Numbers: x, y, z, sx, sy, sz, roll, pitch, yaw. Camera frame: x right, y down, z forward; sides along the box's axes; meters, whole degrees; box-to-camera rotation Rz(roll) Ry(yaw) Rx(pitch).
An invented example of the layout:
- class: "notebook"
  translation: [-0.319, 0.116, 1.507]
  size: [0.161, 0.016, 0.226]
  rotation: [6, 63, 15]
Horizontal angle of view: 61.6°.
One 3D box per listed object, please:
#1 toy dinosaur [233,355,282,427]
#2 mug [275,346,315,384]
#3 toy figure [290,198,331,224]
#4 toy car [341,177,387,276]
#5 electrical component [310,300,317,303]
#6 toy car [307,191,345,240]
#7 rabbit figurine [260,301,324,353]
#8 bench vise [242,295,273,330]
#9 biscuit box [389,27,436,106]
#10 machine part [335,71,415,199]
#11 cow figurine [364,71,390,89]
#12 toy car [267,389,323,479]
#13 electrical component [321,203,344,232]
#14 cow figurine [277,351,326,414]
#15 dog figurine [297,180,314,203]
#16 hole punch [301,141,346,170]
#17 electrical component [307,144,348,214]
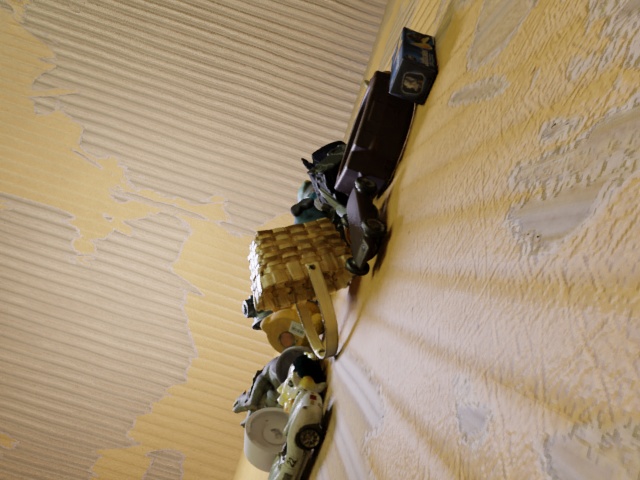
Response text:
- class: "toy dinosaur"
  translation: [-0.102, 0.342, 1.270]
  size: [0.404, 0.131, 0.192]
  rotation: [119, 169, -47]
- class: "mug"
  translation: [-0.039, 0.259, 1.067]
  size: [0.107, 0.081, 0.109]
  rotation: [-1, -96, -85]
- class: "toy figure"
  translation: [0.001, -0.005, 1.109]
  size: [0.180, 0.082, 0.089]
  rotation: [61, -161, -23]
- class: "toy car"
  translation: [0.071, -0.023, 0.848]
  size: [0.202, 0.053, 0.089]
  rotation: [-94, 24, -59]
- class: "electrical component"
  translation: [-0.036, 0.171, 1.394]
  size: [0.119, 0.075, 0.047]
  rotation: [-173, 101, -83]
- class: "toy car"
  translation: [0.019, -0.040, 1.201]
  size: [0.103, 0.109, 0.161]
  rotation: [138, 133, -71]
- class: "rabbit figurine"
  translation: [-0.055, 0.189, 1.209]
  size: [0.173, 0.163, 0.121]
  rotation: [-37, -43, -64]
- class: "bench vise"
  translation: [-0.092, 0.223, 1.474]
  size: [0.129, 0.223, 0.240]
  rotation: [-44, 57, 48]
- class: "biscuit box"
  translation: [0.155, -0.296, 0.902]
  size: [0.203, 0.059, 0.062]
  rotation: [-77, 7, -54]
- class: "machine part"
  translation: [0.101, -0.185, 0.985]
  size: [0.201, 0.087, 0.201]
  rotation: [128, 160, -75]
- class: "cow figurine"
  translation: [0.121, -0.266, 1.153]
  size: [0.127, 0.085, 0.194]
  rotation: [-89, 15, -57]
- class: "toy car"
  translation: [-0.040, 0.324, 0.812]
  size: [0.073, 0.056, 0.201]
  rotation: [-86, 15, -76]
- class: "electrical component"
  translation: [0.044, -0.041, 1.047]
  size: [0.063, 0.094, 0.021]
  rotation: [-75, 8, -51]
- class: "cow figurine"
  translation: [-0.025, 0.249, 0.927]
  size: [0.167, 0.068, 0.098]
  rotation: [169, 125, -85]
- class: "dog figurine"
  translation: [0.037, -0.166, 1.420]
  size: [0.191, 0.108, 0.219]
  rotation: [-33, -11, -21]
- class: "hole punch"
  translation: [0.042, -0.177, 1.289]
  size: [0.092, 0.142, 0.116]
  rotation: [-53, -19, 25]
- class: "electrical component"
  translation: [0.048, -0.117, 1.121]
  size: [0.058, 0.134, 0.115]
  rotation: [8, 45, 46]
